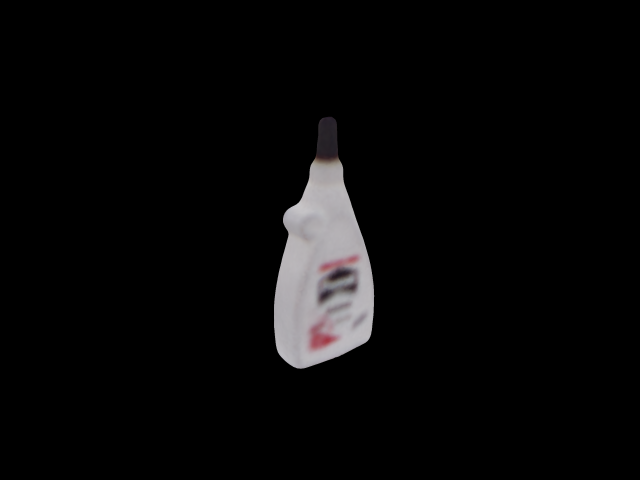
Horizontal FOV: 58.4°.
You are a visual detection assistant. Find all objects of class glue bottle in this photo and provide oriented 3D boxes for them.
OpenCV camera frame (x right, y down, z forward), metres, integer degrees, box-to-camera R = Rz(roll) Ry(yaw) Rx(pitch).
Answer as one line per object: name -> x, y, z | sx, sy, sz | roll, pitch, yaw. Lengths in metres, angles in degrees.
glue bottle -> 0.004, 0.001, 0.400 | 0.078, 0.173, 0.037 | -17, 27, -37
